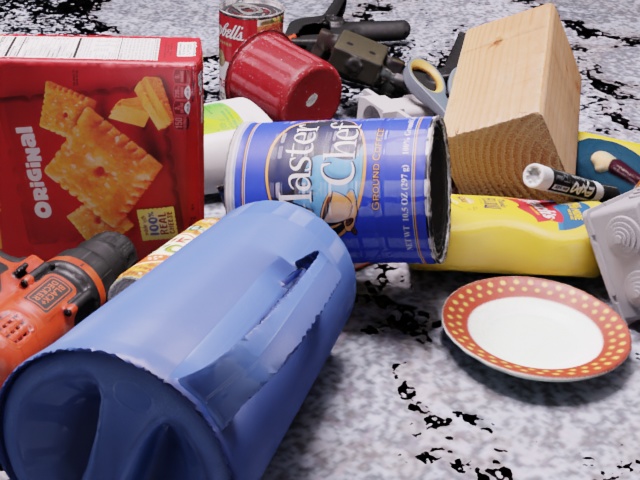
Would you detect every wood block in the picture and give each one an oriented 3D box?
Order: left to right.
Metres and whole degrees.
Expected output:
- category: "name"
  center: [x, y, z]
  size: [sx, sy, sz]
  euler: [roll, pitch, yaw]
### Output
- category: "wood block"
  center: [0.173, -0.116, 0.943]
  size: [0.091, 0.090, 0.206]
  euler: [-14, 31, 25]

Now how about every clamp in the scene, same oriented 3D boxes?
- category: "clamp"
  center: [0.012, -0.259, 1.299]
  size: [0.171, 0.039, 0.120]
  euler: [-19, 34, -34]
- category: "clamp"
  center: [0.117, -0.163, 1.135]
  size: [0.164, 0.036, 0.210]
  euler: [-12, 35, -10]

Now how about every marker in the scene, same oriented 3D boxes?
- category: "marker"
  center: [0.202, -0.042, 0.844]
  size: [0.120, 0.020, 0.020]
  euler: [9, 17, -45]

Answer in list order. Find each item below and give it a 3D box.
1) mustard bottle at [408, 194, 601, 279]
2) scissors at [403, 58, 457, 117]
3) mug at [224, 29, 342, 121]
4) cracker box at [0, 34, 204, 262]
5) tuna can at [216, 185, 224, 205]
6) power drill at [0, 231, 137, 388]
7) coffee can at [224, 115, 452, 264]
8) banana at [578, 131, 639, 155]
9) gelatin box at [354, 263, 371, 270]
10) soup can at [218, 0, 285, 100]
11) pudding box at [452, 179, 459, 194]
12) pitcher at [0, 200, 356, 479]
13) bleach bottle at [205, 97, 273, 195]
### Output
- category: "mustard bottle"
  center: [0.163, -0.003, 0.824]
  size: [0.191, 0.058, 0.096]
  euler: [4, 16, 1]
- category: "scissors"
  center: [0.113, -0.111, 0.999]
  size: [0.096, 0.016, 0.201]
  euler: [25, 41, -4]
- category: "mug"
  center: [-0.026, -0.148, 1.055]
  size: [0.082, 0.093, 0.117]
  euler: [34, 16, 37]
- category: "cracker box"
  center: [-0.194, -0.066, 0.801]
  size: [0.213, 0.164, 0.072]
  euler: [0, 27, -6]
- category: "tuna can"
  center: [-0.038, -0.042, 0.865]
  size: [0.086, 0.034, 0.086]
  euler: [-19, 4, 1]
- category: "power drill"
  center: [-0.231, 0.004, 0.718]
  size: [0.187, 0.057, 0.184]
  euler: [32, 28, 4]
- category: "coffee can"
  center: [0.016, -0.034, 0.746]
  size: [0.140, 0.103, 0.102]
  euler: [0, 27, 15]
- category: "banana"
  center: [0.260, -0.083, 1.007]
  size: [0.198, 0.037, 0.069]
  euler: [15, 13, 19]
- category: "gelatin box"
  center: [-0.005, 0.001, 0.832]
  size: [0.089, 0.030, 0.073]
  euler: [-22, 37, -36]
- category: "soup can"
  center: [-0.071, -0.192, 1.105]
  size: [0.068, 0.102, 0.068]
  euler: [2, 29, -1]
- category: "pudding box"
  center: [0.055, -0.047, 0.918]
  size: [0.090, 0.039, 0.113]
  euler: [24, 33, 35]
- category: "pitcher"
  center: [-0.056, 0.062, 0.608]
  size: [0.149, 0.145, 0.242]
  euler: [9, 26, 17]
- category: "bleach bottle"
  center: [-0.166, -0.065, 0.909]
  size: [0.250, 0.068, 0.103]
  euler: [-12, 31, -21]
